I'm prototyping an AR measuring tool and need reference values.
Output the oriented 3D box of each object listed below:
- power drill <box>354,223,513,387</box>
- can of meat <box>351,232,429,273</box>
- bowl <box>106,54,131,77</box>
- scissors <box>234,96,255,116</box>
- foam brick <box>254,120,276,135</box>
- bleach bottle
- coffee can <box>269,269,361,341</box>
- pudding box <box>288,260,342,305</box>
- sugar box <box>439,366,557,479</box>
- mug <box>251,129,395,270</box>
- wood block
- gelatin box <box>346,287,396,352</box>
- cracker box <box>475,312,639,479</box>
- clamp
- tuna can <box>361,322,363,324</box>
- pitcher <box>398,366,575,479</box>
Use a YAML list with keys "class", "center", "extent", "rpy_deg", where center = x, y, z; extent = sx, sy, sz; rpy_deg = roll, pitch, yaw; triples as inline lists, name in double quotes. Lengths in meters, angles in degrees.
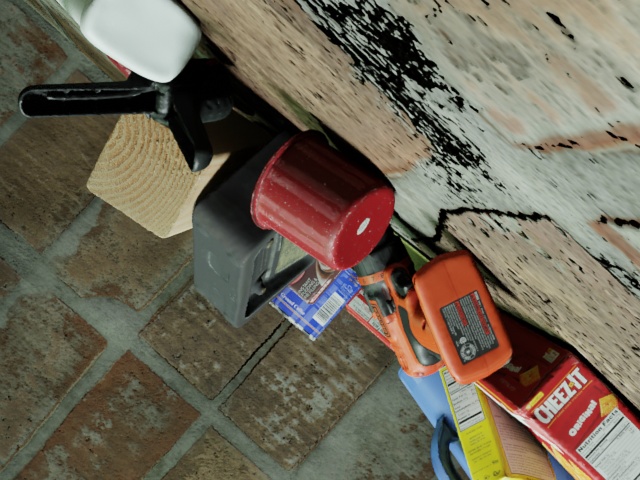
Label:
- class: "power drill"
  center: [0.083, 0.041, 0.907]
  extent: [0.184, 0.057, 0.188]
  rpy_deg: [64, 169, -9]
- class: "can of meat"
  center: [0.087, 0.040, 1.091]
  extent: [0.102, 0.057, 0.083]
  rpy_deg: [40, 180, 34]
- class: "bowl"
  center: [-0.159, -0.172, 1.187]
  extent: [0.162, 0.055, 0.162]
  rpy_deg: [42, 177, 3]
- class: "scissors"
  center: [-0.154, -0.176, 1.064]
  extent: [0.201, 0.016, 0.096]
  rpy_deg: [43, -147, -9]
- class: "foam brick"
  center: [-0.054, -0.082, 1.164]
  extent: [0.078, 0.051, 0.053]
  rpy_deg: [44, 176, -36]
- class: "bleach bottle"
  center: [-0.198, -0.218, 0.937]
  extent: [0.102, 0.068, 0.251]
  rpy_deg: [32, -175, -41]
- class: "coffee can"
  center: [0.001, 0.033, 1.254]
  extent: [0.103, 0.140, 0.103]
  rpy_deg: [41, 177, 2]
- class: "pudding box"
  center: [-0.008, 0.002, 1.185]
  extent: [0.090, 0.113, 0.039]
  rpy_deg: [41, -179, 14]
- class: "sugar box"
  center: [0.168, 0.166, 1.041]
  extent: [0.093, 0.048, 0.176]
  rpy_deg: [24, -141, -43]
- class: "mug"
  center: [0.012, -0.030, 0.860]
  extent: [0.082, 0.093, 0.117]
  rpy_deg: [35, -156, 26]
- class: "wood block"
  center: [-0.124, -0.075, 1.022]
  extent: [0.091, 0.090, 0.206]
  rpy_deg: [33, -165, 8]
- class: "gelatin box"
  center: [0.084, 0.066, 1.175]
  extent: [0.073, 0.089, 0.030]
  rpy_deg: [40, 176, 28]
- class: "cracker box"
  center: [0.229, 0.167, 0.939]
  extent: [0.213, 0.072, 0.164]
  rpy_deg: [43, 178, -16]
- class: "clamp"
  center: [-0.123, -0.113, 0.891]
  extent: [0.165, 0.036, 0.209]
  rpy_deg: [23, -153, 18]
- class: "tuna can"
  center: [0.089, 0.077, 1.307]
  extent: [0.033, 0.086, 0.086]
  rpy_deg: [41, 178, -29]
- class: "pitcher"
  center: [0.189, 0.208, 1.146]
  extent: [0.243, 0.145, 0.149]
  rpy_deg: [52, -170, 16]
